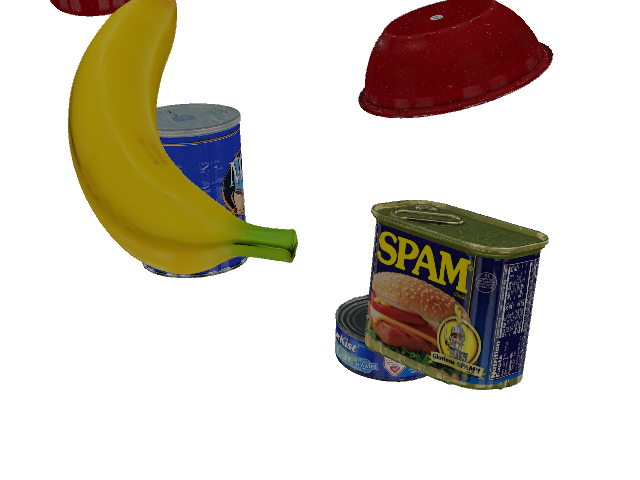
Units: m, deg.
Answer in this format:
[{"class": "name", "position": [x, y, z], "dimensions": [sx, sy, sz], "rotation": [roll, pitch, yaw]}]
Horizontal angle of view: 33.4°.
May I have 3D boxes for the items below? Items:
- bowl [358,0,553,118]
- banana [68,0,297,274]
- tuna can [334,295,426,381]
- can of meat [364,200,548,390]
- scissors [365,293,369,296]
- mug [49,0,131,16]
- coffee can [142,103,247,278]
[{"class": "bowl", "position": [0.102, -0.156, 0.863], "dimensions": [0.162, 0.055, 0.162], "rotation": [-15, 24, 7]}, {"class": "banana", "position": [-0.073, -0.047, 0.453], "dimensions": [0.069, 0.037, 0.198], "rotation": [-8, 45, -20]}, {"class": "tuna can", "position": [0.053, 0.074, 0.819], "dimensions": [0.086, 0.034, 0.086], "rotation": [2, 22, -1]}, {"class": "can of meat", "position": [0.072, 0.029, 0.604], "dimensions": [0.057, 0.084, 0.102], "rotation": [-9, 20, -41]}, {"class": "scissors", "position": [0.086, 0.035, 1.266], "dimensions": [0.201, 0.016, 0.096], "rotation": [-9, 40, -43]}, {"class": "mug", "position": [-0.180, -0.218, 0.787], "dimensions": [0.117, 0.081, 0.093], "rotation": [-3, 38, 2]}, {"class": "coffee can", "position": [-0.122, -0.048, 0.998], "dimensions": [0.103, 0.140, 0.103], "rotation": [-2, 20, 1]}]
